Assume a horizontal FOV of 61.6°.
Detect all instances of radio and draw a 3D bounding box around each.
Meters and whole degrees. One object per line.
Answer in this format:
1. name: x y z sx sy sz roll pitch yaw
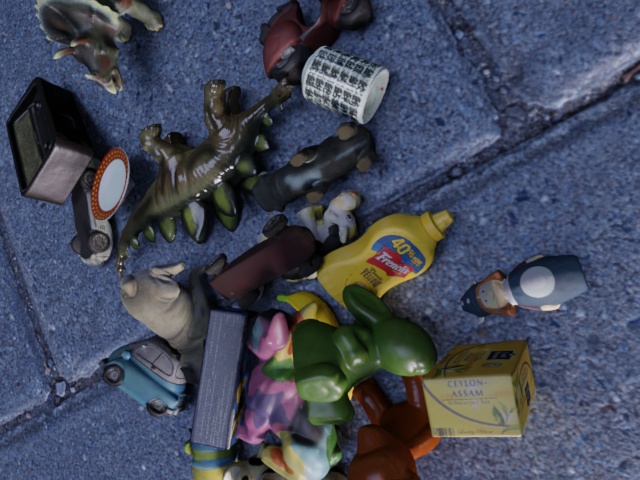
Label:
1. radio: -0.498 -0.185 0.983 0.131 0.073 0.230 -47 55 19

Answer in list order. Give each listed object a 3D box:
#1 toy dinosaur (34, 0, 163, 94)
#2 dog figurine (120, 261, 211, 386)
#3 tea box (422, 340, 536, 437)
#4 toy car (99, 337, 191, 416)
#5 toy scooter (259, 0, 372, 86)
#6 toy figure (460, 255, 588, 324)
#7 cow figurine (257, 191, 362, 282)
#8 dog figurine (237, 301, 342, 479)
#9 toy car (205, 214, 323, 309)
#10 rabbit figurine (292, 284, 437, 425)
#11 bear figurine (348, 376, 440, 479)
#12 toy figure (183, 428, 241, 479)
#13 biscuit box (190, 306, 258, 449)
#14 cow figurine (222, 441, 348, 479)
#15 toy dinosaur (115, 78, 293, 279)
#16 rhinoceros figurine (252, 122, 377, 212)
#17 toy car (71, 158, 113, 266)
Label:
1. toy dinosaur: -0.337 -0.448 0.864 0.131 0.192 0.404 19 101 23
2. dog figurine: -0.227 0.142 0.845 0.121 0.172 0.190 -31 71 35
3. tea box: 0.192 0.169 0.631 0.098 0.169 0.068 -11 87 25
4. toy car: -0.281 0.219 0.910 0.162 0.109 0.103 31 88 14
5. toy scooter: -0.025 -0.321 0.777 0.184 0.075 0.135 -36 76 20
6. toy figure: 0.245 0.060 0.667 0.155 0.057 0.064 -21 44 27
7. cow figurine: -0.002 -0.003 0.779 0.167 0.068 0.098 -28 85 28
8. dog figurine: -0.036 0.199 0.754 0.192 0.108 0.219 25 113 37
9. toy car: -0.083 0.033 0.763 0.202 0.053 0.089 -30 112 39
10. rabbit figurine: 0.057 0.142 0.677 0.170 0.159 0.121 -11 128 3
11. bear figurine: 0.082 0.245 0.675 0.120 0.196 0.132 -31 77 27
12. toy figure: -0.171 0.361 0.863 0.082 0.089 0.180 -1 94 32
13. biscuit box: -0.143 0.203 0.813 0.063 0.059 0.202 7 85 10
14. cow figurine: -0.053 0.362 0.800 0.195 0.127 0.085 1 93 12
15. toy dinosaur: -0.207 -0.097 0.862 0.471 0.105 0.198 -31 82 29
16. rhinoceros figurine: -0.012 -0.103 0.761 0.190 0.112 0.073 -30 108 11
17. toy car: -0.426 -0.052 0.995 0.074 0.056 0.201 -7 91 37
